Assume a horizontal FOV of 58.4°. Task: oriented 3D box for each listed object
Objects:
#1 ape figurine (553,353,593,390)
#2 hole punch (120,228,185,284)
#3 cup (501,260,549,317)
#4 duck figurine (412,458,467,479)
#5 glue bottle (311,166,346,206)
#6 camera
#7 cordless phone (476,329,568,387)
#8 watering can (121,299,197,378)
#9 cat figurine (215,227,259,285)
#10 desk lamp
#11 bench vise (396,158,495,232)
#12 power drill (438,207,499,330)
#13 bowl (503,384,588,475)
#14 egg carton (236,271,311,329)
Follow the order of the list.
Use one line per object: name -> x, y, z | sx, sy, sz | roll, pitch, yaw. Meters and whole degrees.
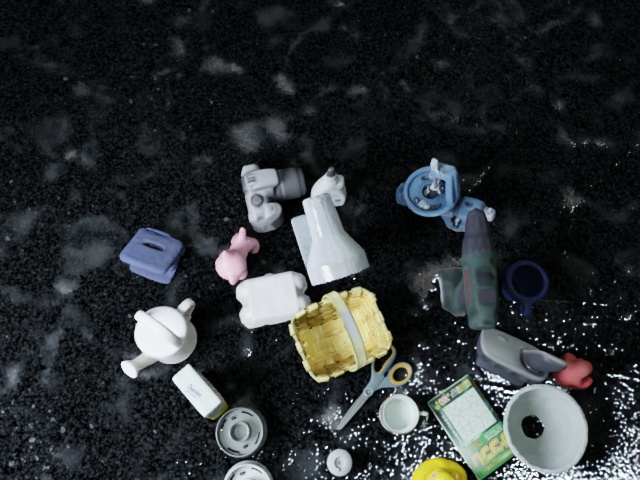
ape figurine -> 0.524, 0.268, 1.171 | 0.076, 0.092, 0.078 | -13, 73, -7
hole punch -> -0.350, 0.025, 1.201 | 0.108, 0.091, 0.101 | 19, 73, 3
cup -> 0.424, 0.110, 1.213 | 0.091, 0.095, 0.118 | 4, 72, -1
duck figurine -> 0.235, 0.461, 1.098 | 0.104, 0.086, 0.077 | -5, 73, -4
glue bottle -> 0.021, -0.116, 1.222 | 0.078, 0.173, 0.037 | -4, 73, -4
camera -> -0.097, -0.105, 1.251 | 0.137, 0.101, 0.143 | -12, 73, -6
cordless phone -> 0.395, 0.223, 1.129 | 0.147, 0.185, 0.094 | 22, 73, 4
watering can -> -0.304, 0.186, 1.099 | 0.101, 0.194, 0.173 | 15, 72, 2
cat figurine -> -0.177, 0.034, 1.194 | 0.067, 0.118, 0.128 | 18, 72, 3
desk lamp -> 0.011, 0.004, 1.163 | 0.118, 0.213, 0.203 | -18, 74, -8
bench vise -> 0.275, -0.108, 1.208 | 0.207, 0.220, 0.121 | 4, 72, -1
power drill -> 0.302, 0.074, 1.159 | 0.075, 0.208, 0.229 | -4, 73, -4
bowl -> 0.437, 0.375, 1.141 | 0.167, 0.075, 0.167 | 1, 72, -3
egg carton -> -0.097, 0.123, 1.195 | 0.150, 0.069, 0.107 | -11, 73, -6
